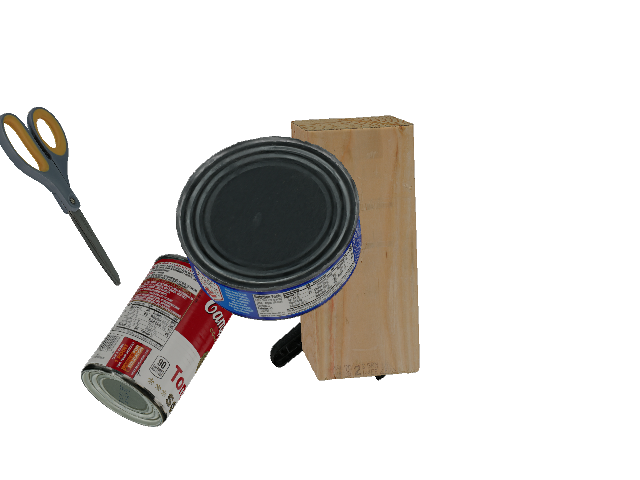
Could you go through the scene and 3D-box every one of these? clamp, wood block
[{"bbox_3d":[0.034,0.076,1.100,0.120,0.171,0.039,16,-39,17],"label":"clamp"},{"bbox_3d":[0.029,0.003,0.900,0.090,0.206,0.091,-4,12,-8],"label":"wood block"}]

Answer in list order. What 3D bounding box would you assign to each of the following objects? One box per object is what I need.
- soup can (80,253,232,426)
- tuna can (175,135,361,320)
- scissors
[{"bbox_3d":[-0.112,0.069,0.743,0.068,0.102,0.068,22,-32,14],"label":"soup can"},{"bbox_3d":[-0.023,-0.006,0.506,0.086,0.086,0.034,0,-32,7],"label":"tuna can"},{"bbox_3d":[-0.253,-0.054,1.084,0.016,0.201,0.096,-24,27,27],"label":"scissors"}]
